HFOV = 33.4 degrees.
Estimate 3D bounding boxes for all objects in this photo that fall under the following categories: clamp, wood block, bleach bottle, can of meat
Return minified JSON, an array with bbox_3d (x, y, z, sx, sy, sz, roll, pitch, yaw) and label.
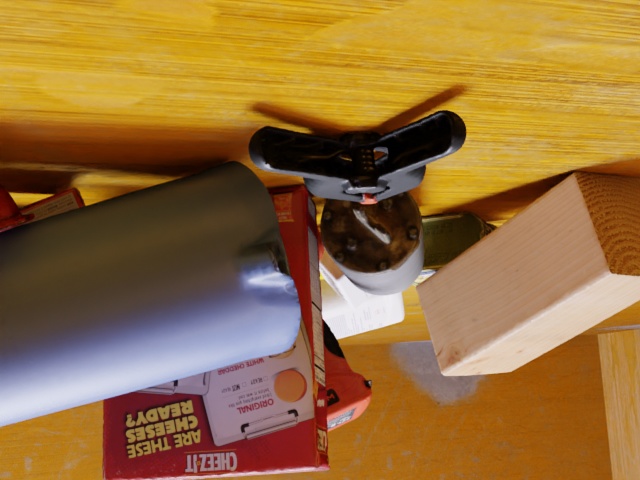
[{"bbox_3d":[0.035,-0.049,0.656,0.120,0.039,0.171,0,177,14],"label":"clamp"},{"bbox_3d":[0.186,0.035,0.899,0.090,0.091,0.206,2,151,-35],"label":"wood block"},{"bbox_3d":[-0.036,0.085,1.168,0.251,0.068,0.102,-17,150,-2],"label":"bleach bottle"},{"bbox_3d":[0.119,0.010,1.016,0.102,0.057,0.083,-8,168,20],"label":"can of meat"}]

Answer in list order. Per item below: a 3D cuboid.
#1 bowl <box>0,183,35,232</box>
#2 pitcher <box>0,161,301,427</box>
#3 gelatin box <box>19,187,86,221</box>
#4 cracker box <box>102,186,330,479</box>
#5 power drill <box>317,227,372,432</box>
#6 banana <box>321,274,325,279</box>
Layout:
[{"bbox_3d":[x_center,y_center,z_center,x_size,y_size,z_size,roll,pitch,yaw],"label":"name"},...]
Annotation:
[{"bbox_3d":[-0.250,-0.015,0.610,0.162,0.055,0.162,-15,-172,2],"label":"bowl"},{"bbox_3d":[-0.148,0.041,0.680,0.242,0.145,0.149,-16,140,-25],"label":"pitcher"},{"bbox_3d":[-0.210,-0.006,0.741,0.089,0.030,0.073,-28,-171,-23],"label":"gelatin box"},{"bbox_3d":[-0.080,0.075,0.824,0.164,0.214,0.072,-6,166,10],"label":"cracker box"},{"bbox_3d":[-0.055,0.083,0.894,0.184,0.188,0.057,-22,160,-13],"label":"power drill"},{"bbox_3d":[-0.016,0.013,1.062,0.197,0.037,0.070,2,141,-50],"label":"banana"}]
